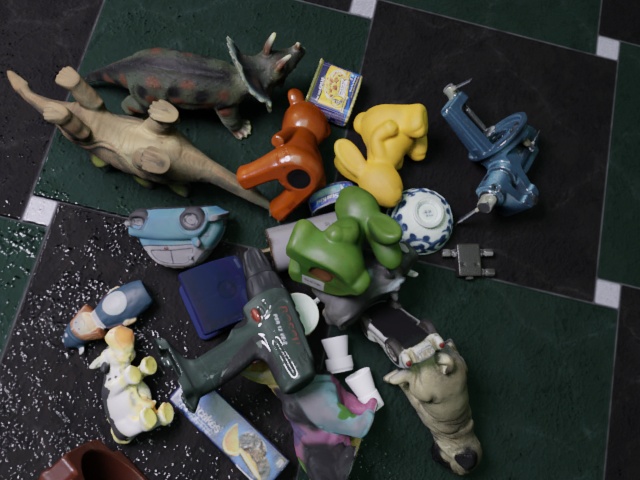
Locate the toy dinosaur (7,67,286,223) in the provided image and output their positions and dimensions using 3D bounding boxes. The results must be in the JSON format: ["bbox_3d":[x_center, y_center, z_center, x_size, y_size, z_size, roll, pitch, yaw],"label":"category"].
[{"bbox_3d":[-0.260,-0.139,0.845,0.471,0.198,0.105,26,77,-7],"label":"toy dinosaur"}]

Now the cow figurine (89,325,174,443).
[{"bbox_3d":[-0.301,0.220,0.824,0.098,0.068,0.167,-29,78,20],"label":"cow figurine"}]

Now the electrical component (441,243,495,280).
[{"bbox_3d":[0.259,0.038,0.941,0.094,0.021,0.063,1,77,-5],"label":"electrical component"}]

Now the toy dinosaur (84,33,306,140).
[{"bbox_3d":[-0.225,-0.263,0.882,0.405,0.192,0.131,1,75,-6],"label":"toy dinosaur"}]

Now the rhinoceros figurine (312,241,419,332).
[{"bbox_3d":[0.077,0.065,0.857,0.190,0.112,0.073,-36,118,-26],"label":"rhinoceros figurine"}]

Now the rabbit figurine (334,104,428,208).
[{"bbox_3d":[0.104,-0.141,0.919,0.162,0.122,0.173,7,77,2],"label":"rabbit figurine"}]

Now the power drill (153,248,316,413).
[{"bbox_3d":[-0.126,0.134,0.769,0.207,0.086,0.232,-20,64,-28],"label":"power drill"}]

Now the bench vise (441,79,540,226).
[{"bbox_3d":[0.286,-0.161,0.930,0.240,0.129,0.223,46,69,-12],"label":"bench vise"}]

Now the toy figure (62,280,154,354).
[{"bbox_3d":[-0.342,0.119,0.853,0.154,0.057,0.064,-32,43,-10],"label":"toy figure"}]

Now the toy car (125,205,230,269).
[{"bbox_3d":[-0.227,-0.005,0.869,0.162,0.109,0.102,-4,95,3],"label":"toy car"}]

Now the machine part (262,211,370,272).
[{"bbox_3d":[-0.002,-0.003,0.898,0.243,0.079,0.079,-14,79,-7],"label":"machine part"}]

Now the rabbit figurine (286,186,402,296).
[{"bbox_3d":[0.046,-0.011,0.800,0.159,0.121,0.170,17,61,19],"label":"rabbit figurine"}]

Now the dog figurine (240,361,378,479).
[{"bbox_3d":[-0.030,0.255,0.821,0.219,0.108,0.191,24,97,14],"label":"dog figurine"}]

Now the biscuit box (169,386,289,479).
[{"bbox_3d":[-0.140,0.290,0.826,0.203,0.063,0.059,42,75,5],"label":"biscuit box"}]

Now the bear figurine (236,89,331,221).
[{"bbox_3d":[-0.049,-0.149,0.887,0.132,0.120,0.196,-30,38,23],"label":"bear figurine"}]

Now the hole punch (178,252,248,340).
[{"bbox_3d":[-0.160,0.089,0.860,0.116,0.092,0.142,-25,77,-14],"label":"hole punch"}]

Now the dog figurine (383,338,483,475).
[{"bbox_3d":[0.201,0.260,0.812,0.121,0.172,0.190,-30,76,-7],"label":"dog figurine"}]

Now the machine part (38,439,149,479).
[{"bbox_3d":[-0.286,0.376,0.721,0.201,0.201,0.087,42,79,5],"label":"machine part"}]

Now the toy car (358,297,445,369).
[{"bbox_3d":[0.118,0.139,0.820,0.073,0.202,0.056,-27,107,-11],"label":"toy car"}]
